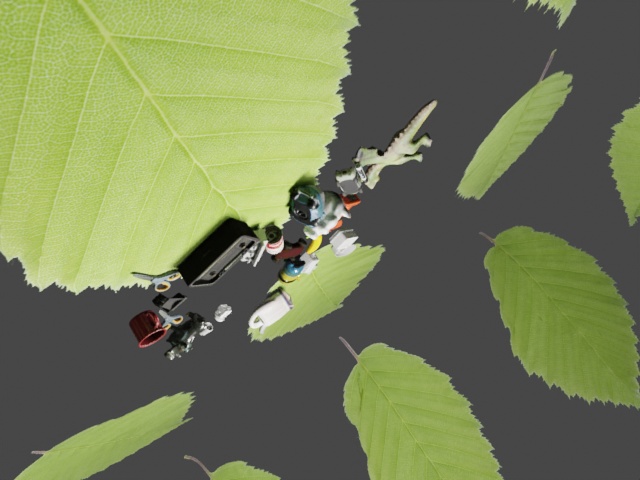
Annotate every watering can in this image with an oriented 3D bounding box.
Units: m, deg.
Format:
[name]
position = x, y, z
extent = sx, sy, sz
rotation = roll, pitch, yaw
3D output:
[watering can]
position = -0.224, 0.333, 2.364
extent = 0.226, 0.105, 0.341
rotation = -35, -18, -12

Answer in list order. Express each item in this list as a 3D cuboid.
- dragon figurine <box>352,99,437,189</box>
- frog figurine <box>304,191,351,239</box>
[dragon figurine]
position = 0.220, -0.295, 1.668
extent = 0.244, 0.124, 0.402
rotation = -24, -22, -17
[frog figurine]
position = 0.005, -0.085, 1.699
extent = 0.160, 0.140, 0.120
rotation = -31, -35, -14
